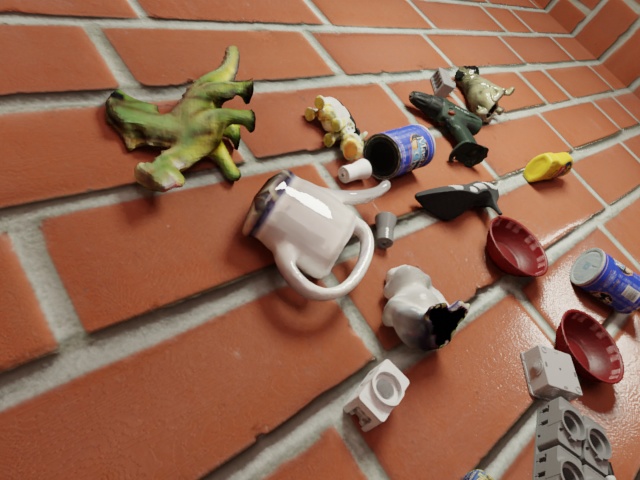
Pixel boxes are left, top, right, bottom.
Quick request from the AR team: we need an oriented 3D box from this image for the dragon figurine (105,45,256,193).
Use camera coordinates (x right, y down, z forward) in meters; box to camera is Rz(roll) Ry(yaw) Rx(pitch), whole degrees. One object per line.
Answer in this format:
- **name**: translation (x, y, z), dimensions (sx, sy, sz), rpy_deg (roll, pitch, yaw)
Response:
- **dragon figurine**: translation (-0.246, -0.230, 0.905), dimensions (0.243, 0.119, 0.420), rpy_deg (4, 51, -21)

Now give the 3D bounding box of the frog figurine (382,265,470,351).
- **frog figurine**: translation (0.160, 0.113, 0.893), dimensions (0.138, 0.120, 0.161), rpy_deg (-16, 28, -32)

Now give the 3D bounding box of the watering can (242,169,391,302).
- **watering can**: translation (0.003, -0.045, 0.899), dimensions (0.224, 0.102, 0.356), rpy_deg (33, 44, -5)
